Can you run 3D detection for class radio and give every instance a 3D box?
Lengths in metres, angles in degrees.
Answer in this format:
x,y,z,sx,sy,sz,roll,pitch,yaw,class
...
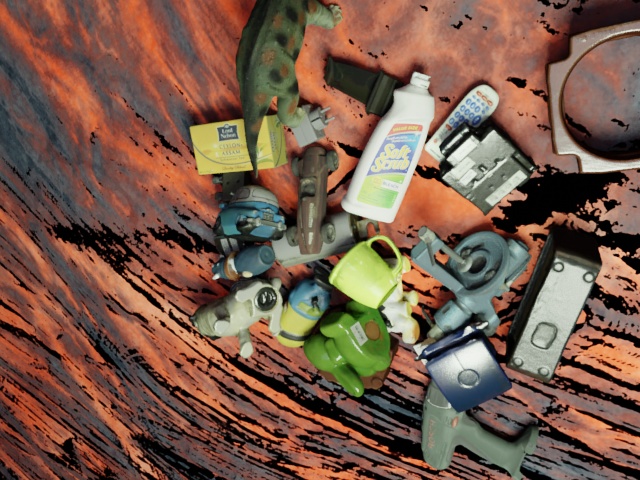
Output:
x,y,z,sx,sy,sz,roll,pitch,yaw,class
0.367,0.103,0.859,0.073,0.131,0.229,18,113,15,radio

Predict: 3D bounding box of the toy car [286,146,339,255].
x,y,z,sx,sy,sz,roll,pitch,yaw,class
-0.015,-0.074,0.965,0.089,0.053,0.202,-2,73,26,toy car

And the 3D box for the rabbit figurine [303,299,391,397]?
x,y,z,sx,sy,sz,roll,pitch,yaw,class
0.048,0.198,0.992,0.170,0.121,0.159,-31,97,44,rabbit figurine

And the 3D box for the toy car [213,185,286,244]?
x,y,z,sx,sy,sz,roll,pitch,yaw,class
-0.126,-0.051,0.989,0.162,0.109,0.103,-9,72,59,toy car

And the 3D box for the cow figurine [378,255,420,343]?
x,y,z,sx,sy,sz,roll,pitch,yaw,class
0.129,0.114,0.998,0.098,0.068,0.167,-8,100,30,cow figurine

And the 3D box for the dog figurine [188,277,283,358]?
x,y,z,sx,sy,sz,roll,pitch,yaw,class
-0.169,0.132,1.082,0.191,0.172,0.121,13,136,59,dog figurine

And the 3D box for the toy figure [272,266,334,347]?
x,y,z,sx,sy,sz,roll,pitch,yaw,class
-0.032,0.139,1.068,0.089,0.082,0.180,43,115,8,toy figure

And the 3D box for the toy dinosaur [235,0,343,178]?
x,y,z,sx,sy,sz,roll,pitch,yaw,class
-0.076,-0.310,0.854,0.131,0.192,0.404,13,88,29,toy dinosaur

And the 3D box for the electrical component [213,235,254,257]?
x,y,z,sx,sy,sz,roll,pitch,yaw,class
-0.174,-0.003,1.101,0.075,0.048,0.119,-6,106,23,electrical component

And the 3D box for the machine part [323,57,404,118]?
x,y,z,sx,sy,sz,roll,pitch,yaw,class
0.068,-0.264,0.922,0.139,0.039,0.084,29,121,10,machine part

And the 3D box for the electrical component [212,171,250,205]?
x,y,z,sx,sy,sz,roll,pitch,yaw,class
-0.165,-0.096,1.071,0.102,0.045,0.078,-12,73,23,electrical component

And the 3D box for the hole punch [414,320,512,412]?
x,y,z,sx,sy,sz,roll,pitch,yaw,class
0.244,0.213,0.896,0.142,0.092,0.115,-30,128,19,hole punch

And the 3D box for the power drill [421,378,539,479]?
x,y,z,sx,sy,sz,roll,pitch,yaw,class
0.291,0.344,0.998,0.207,0.086,0.231,15,111,13,power drill

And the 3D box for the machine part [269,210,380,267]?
x,y,z,sx,sy,sz,roll,pitch,yaw,class
-0.002,-0.003,1.011,0.243,0.079,0.079,-16,100,27,machine part

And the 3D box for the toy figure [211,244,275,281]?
x,y,z,sx,sy,sz,roll,pitch,yaw,class
-0.152,0.048,1.042,0.154,0.064,0.057,-19,110,41,toy figure

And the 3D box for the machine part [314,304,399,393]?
x,y,z,sx,sy,sz,roll,pitch,yaw,class
0.066,0.216,1.064,0.180,0.056,0.179,7,107,21,machine part

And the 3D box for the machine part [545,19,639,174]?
x,y,z,sx,sy,sz,roll,pitch,yaw,class
0.432,-0.202,0.761,0.202,0.087,0.200,-5,104,26,machine part

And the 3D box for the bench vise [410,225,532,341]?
x,y,z,sx,sy,sz,roll,pitch,yaw,class
0.226,0.060,0.886,0.240,0.129,0.223,34,114,-31,bench vise

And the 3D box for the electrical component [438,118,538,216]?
x,y,z,sx,sy,sz,roll,pitch,yaw,class
0.257,-0.123,0.855,0.134,0.058,0.115,39,116,-15,electrical component

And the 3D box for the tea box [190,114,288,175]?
x,y,z,sx,sy,sz,roll,pitch,yaw,class
-0.154,-0.181,1.024,0.170,0.068,0.098,-3,105,25,tea box
